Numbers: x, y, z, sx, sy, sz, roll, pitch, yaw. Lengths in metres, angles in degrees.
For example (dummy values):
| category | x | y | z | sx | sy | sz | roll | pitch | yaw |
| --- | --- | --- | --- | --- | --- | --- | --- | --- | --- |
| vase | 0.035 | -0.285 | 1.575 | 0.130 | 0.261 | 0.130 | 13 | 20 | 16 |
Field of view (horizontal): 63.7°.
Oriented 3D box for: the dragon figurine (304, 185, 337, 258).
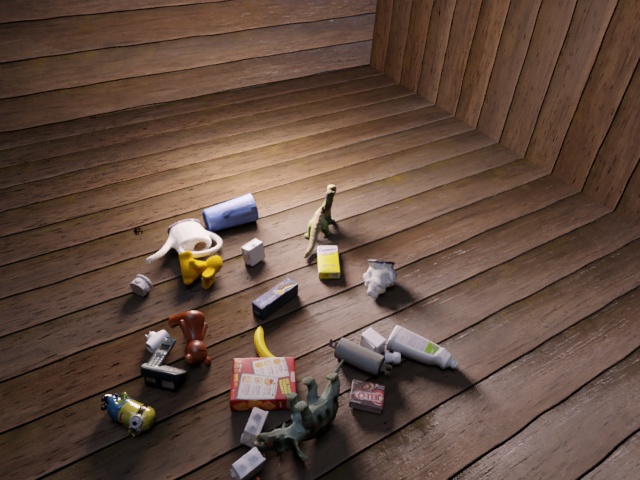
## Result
| category | x | y | z | sx | sy | sz | roll | pitch | yaw |
| --- | --- | --- | --- | --- | --- | --- | --- | --- | --- |
| dragon figurine | 0.007 | -0.118 | 2.352 | 0.122 | 0.237 | 0.420 | 14 | 38 | 5 |

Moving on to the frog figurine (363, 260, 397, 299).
| category | x | y | z | sx | sy | sz | roll | pitch | yaw |
| --- | --- | --- | --- | --- | --- | --- | --- | --- | --- |
| frog figurine | 0.247 | 0.170 | 2.143 | 0.137 | 0.121 | 0.161 | 11 | 74 | -4 |

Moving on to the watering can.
| category | x | y | z | sx | sy | sz | roll | pitch | yaw |
| --- | --- | --- | --- | --- | --- | --- | --- | --- | --- |
| watering can | -0.601 | 0.007 | 2.230 | 0.349 | 0.102 | 0.228 | -9 | 40 | -31 |
